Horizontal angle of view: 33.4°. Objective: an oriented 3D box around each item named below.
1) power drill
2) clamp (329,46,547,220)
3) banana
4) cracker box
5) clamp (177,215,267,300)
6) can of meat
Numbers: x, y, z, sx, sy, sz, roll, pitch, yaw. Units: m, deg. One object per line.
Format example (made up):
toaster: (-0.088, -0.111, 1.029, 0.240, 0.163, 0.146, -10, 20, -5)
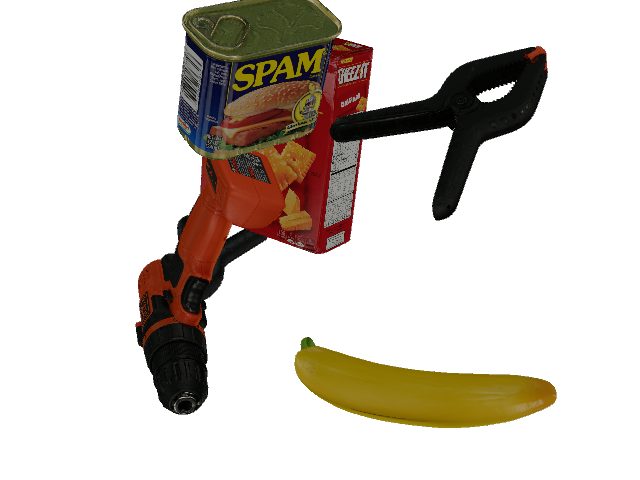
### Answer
power drill: (-0.095, 0.025, 0.869, 0.057, 0.188, 0.184, 18, 26, -26)
clamp: (0.134, -0.108, 0.978, 0.210, 0.036, 0.165, -30, 49, -11)
banana: (0.057, 0.097, 0.730, 0.198, 0.037, 0.069, 10, 35, 27)
cracker box: (-0.042, -0.110, 1.113, 0.164, 0.214, 0.071, 20, 28, 29)
clamp: (-0.131, 0.024, 1.241, 0.120, 0.039, 0.171, -6, 37, 19)
can of meat: (-0.043, -0.107, 0.700, 0.101, 0.084, 0.057, -19, 50, -31)
